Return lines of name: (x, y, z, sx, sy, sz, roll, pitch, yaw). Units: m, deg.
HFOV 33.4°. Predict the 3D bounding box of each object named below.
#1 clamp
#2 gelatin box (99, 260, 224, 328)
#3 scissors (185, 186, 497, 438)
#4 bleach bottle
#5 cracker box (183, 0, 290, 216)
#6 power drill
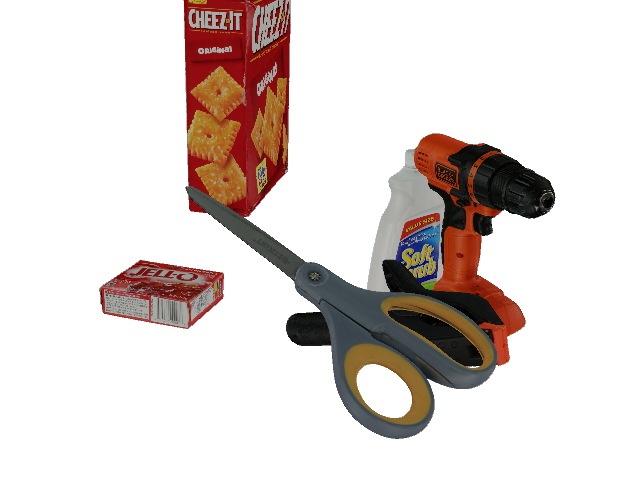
clamp: (0.058, 0.061, 0.775, 0.120, 0.039, 0.172, -31, 26, -25)
gelatin box: (-0.142, 0.046, 0.960, 0.089, 0.030, 0.073, 9, 21, 19)
scissors: (-0.005, 0.039, 0.572, 0.202, 0.096, 0.016, 23, -39, 11)
bleach bottle: (0.106, 0.011, 1.347, 0.102, 0.251, 0.068, -2, 16, -18)
cracker box: (-0.078, -0.151, 1.080, 0.072, 0.214, 0.164, 7, 22, 11)
power drill: (0.161, -0.001, 1.043, 0.057, 0.188, 0.185, -16, 26, -24)
